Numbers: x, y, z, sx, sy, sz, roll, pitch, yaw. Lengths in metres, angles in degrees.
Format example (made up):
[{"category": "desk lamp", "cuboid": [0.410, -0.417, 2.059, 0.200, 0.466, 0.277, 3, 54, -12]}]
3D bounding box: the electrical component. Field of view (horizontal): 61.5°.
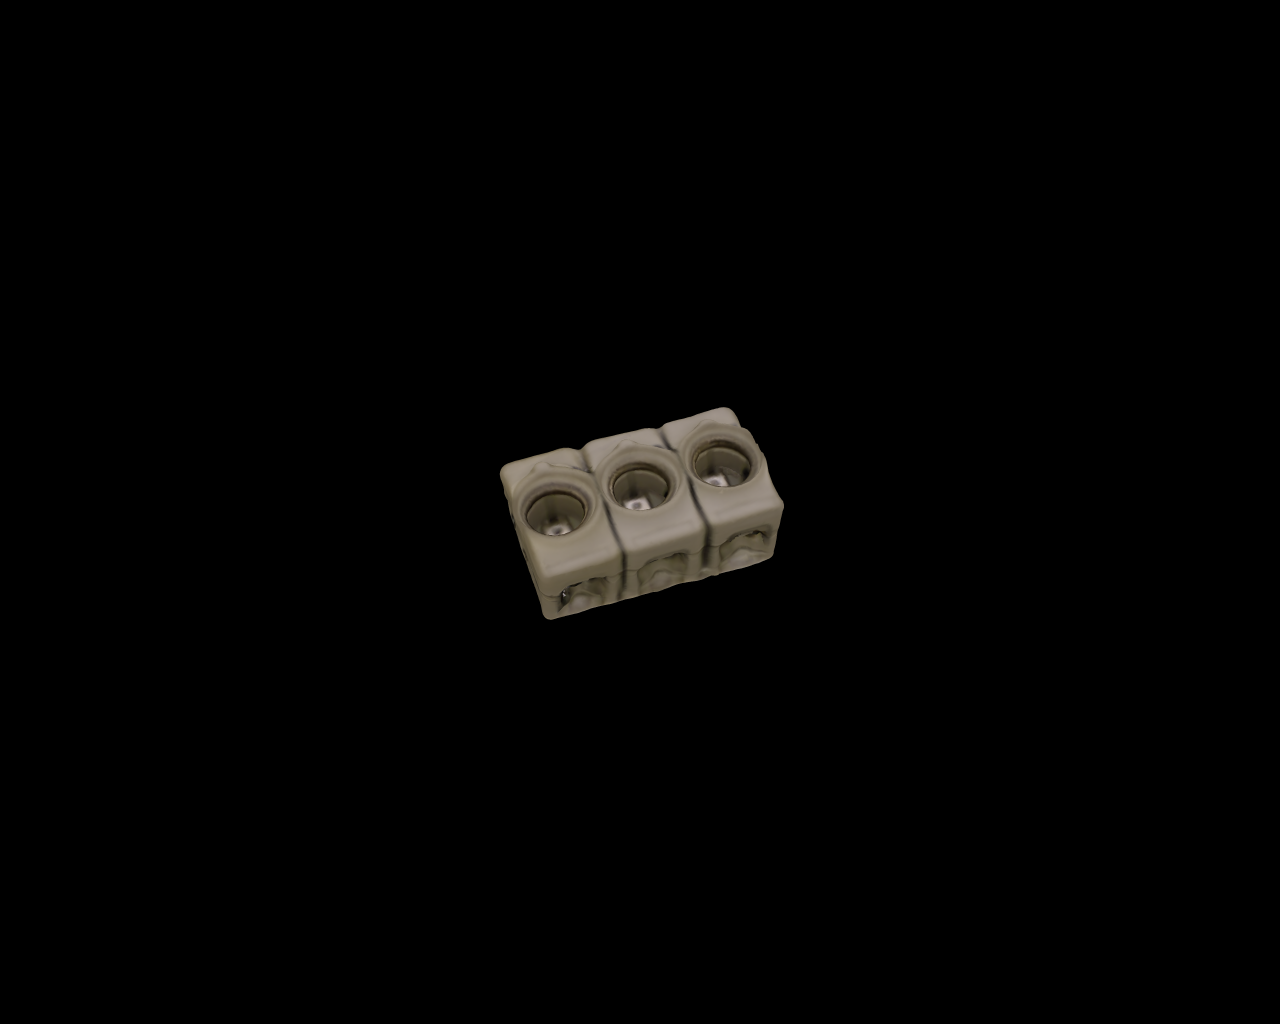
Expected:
[{"category": "electrical component", "cuboid": [0.001, -0.003, 0.650, 0.150, 0.090, 0.061, -15, -35, -11]}]
